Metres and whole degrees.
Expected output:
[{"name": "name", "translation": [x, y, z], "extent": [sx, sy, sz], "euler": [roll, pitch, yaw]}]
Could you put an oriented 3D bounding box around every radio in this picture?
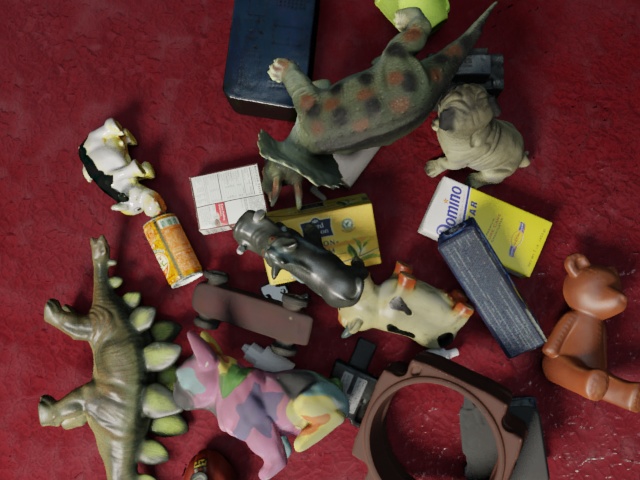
[{"name": "radio", "translation": [-0.074, -0.310, 0.855], "extent": [0.131, 0.073, 0.229], "euler": [5, 81, 3]}]

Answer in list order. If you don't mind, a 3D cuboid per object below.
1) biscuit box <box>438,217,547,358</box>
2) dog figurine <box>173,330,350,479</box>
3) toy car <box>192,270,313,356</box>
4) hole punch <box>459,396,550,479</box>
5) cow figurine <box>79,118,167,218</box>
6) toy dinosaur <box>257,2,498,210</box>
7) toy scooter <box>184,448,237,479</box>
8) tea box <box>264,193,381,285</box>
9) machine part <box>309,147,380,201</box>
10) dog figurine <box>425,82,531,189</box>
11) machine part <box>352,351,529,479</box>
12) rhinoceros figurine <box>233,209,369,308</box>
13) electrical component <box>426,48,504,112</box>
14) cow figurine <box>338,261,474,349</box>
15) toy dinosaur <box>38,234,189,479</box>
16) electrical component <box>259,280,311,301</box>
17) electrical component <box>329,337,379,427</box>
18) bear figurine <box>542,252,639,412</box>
[{"name": "biscuit box", "translation": [0.247, 0.067, 0.778], "extent": [0.063, 0.059, 0.202], "euler": [-31, 97, 19]}, {"name": "dog figurine", "translation": [-0.089, 0.197, 0.730], "extent": [0.191, 0.108, 0.219], "euler": [-38, 82, -2]}, {"name": "toy car", "translation": [-0.100, 0.105, 0.791], "extent": [0.202, 0.053, 0.089], "euler": [13, 91, 21]}, {"name": "hole punch", "translation": [0.266, 0.285, 0.775], "extent": [0.116, 0.092, 0.142], "euler": [-9, 85, 26]}, {"name": "cow figurine", "translation": [-0.311, -0.094, 0.833], "extent": [0.098, 0.068, 0.167], "euler": [-30, 80, 3]}, {"name": "toy dinosaur", "translation": [0.067, -0.179, 0.715], "extent": [0.405, 0.131, 0.192], "euler": [-22, 66, 16]}, {"name": "toy scooter", "translation": [-0.148, 0.388, 0.736], "extent": [0.075, 0.135, 0.184], "euler": [-15, 82, 1]}, {"name": "tea box", "translation": [-0.002, -0.002, 0.800], "extent": [0.170, 0.068, 0.098], "euler": [-12, 110, 1]}, {"name": "machine part", "translation": [0.063, -0.166, 0.830], "extent": [0.079, 0.079, 0.243], "euler": [37, 86, 5]}, {"name": "dog figurine", "translation": [0.242, -0.150, 0.768], "extent": [0.172, 0.190, 0.121], "euler": [0, 83, 0]}, {"name": "machine part", "translation": [0.159, 0.270, 0.729], "extent": [0.202, 0.087, 0.201], "euler": [23, 97, 25]}, {"name": "rhinoceros figurine", "translation": [-0.028, 0.027, 0.711], "extent": [0.190, 0.112, 0.073], "euler": [33, 110, 6]}, {"name": "electrical component", "translation": [0.210, -0.237, 0.808], "extent": [0.115, 0.134, 0.058], "euler": [-1, 82, 3]}, {"name": "cow figurine", "translation": [0.110, 0.101, 0.789], "extent": [0.195, 0.085, 0.127], "euler": [24, 103, -7]}, {"name": "toy dinosaur", "translation": [-0.289, 0.225, 0.776], "extent": [0.199, 0.105, 0.471], "euler": [-5, 86, -2]}, {"name": "electrical component", "translation": [-0.065, 0.089, 0.828], "extent": [0.094, 0.021, 0.063], "euler": [-24, 83, -1]}, {"name": "electrical component", "translation": [0.051, 0.207, 0.799], "extent": [0.075, 0.047, 0.119], "euler": [27, 86, 4]}, {"name": "bear figurine", "translation": [0.399, 0.124, 0.767], "extent": [0.120, 0.132, 0.195], "euler": [23, 87, -23]}]
